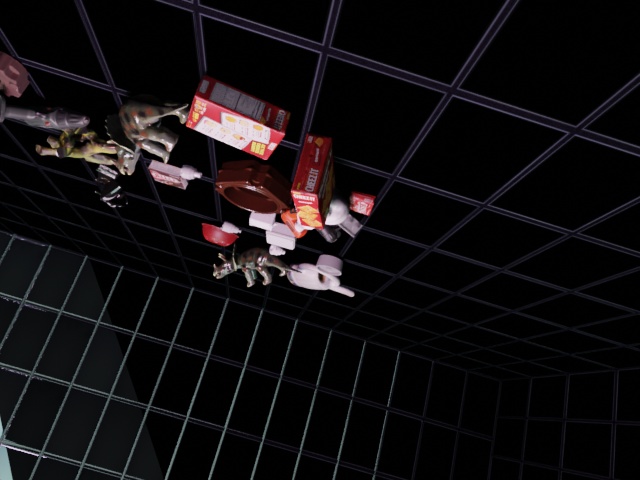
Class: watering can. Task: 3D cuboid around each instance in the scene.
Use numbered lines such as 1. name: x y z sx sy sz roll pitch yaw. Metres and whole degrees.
1. watering can: -0.003 0.177 2.266 0.224 0.106 0.342 3 156 35

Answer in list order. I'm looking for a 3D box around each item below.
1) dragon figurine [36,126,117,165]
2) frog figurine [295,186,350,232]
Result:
1. dragon figurine: -0.711 -0.286 1.624 0.411 0.122 0.241 13 178 15
2. frog figurine: 0.004 -0.074 1.465 0.123 0.161 0.136 42 169 1
